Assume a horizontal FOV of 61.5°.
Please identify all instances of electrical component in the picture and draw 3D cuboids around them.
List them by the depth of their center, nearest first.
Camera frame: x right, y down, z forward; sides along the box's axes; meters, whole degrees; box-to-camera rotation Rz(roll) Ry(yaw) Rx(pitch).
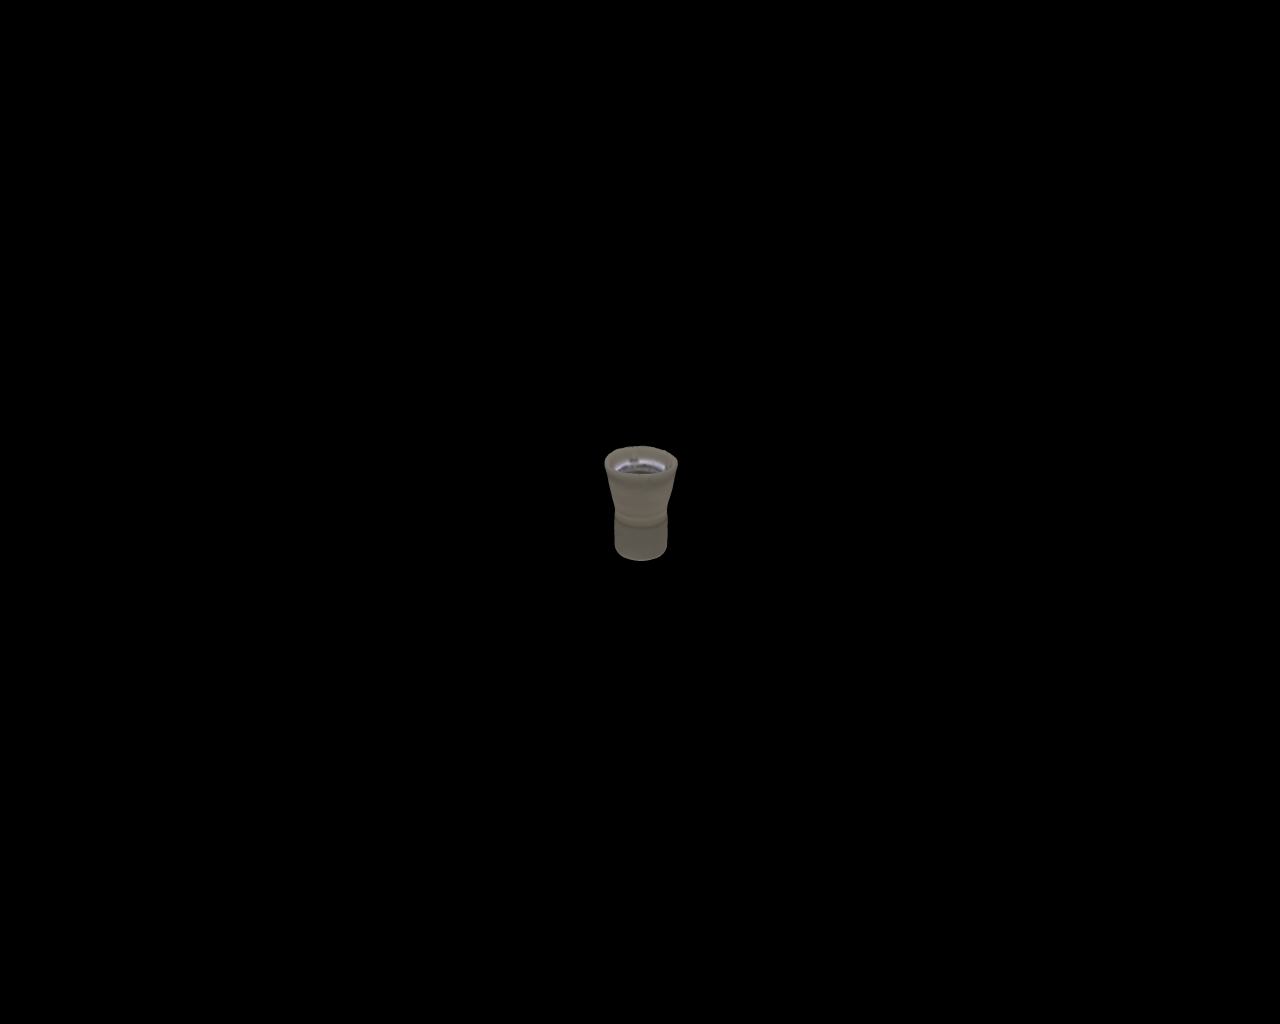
[{"bbox_3d":[0.001,-0.003,0.650,0.044,0.065,0.044,0,28,0],"label":"electrical component"}]
